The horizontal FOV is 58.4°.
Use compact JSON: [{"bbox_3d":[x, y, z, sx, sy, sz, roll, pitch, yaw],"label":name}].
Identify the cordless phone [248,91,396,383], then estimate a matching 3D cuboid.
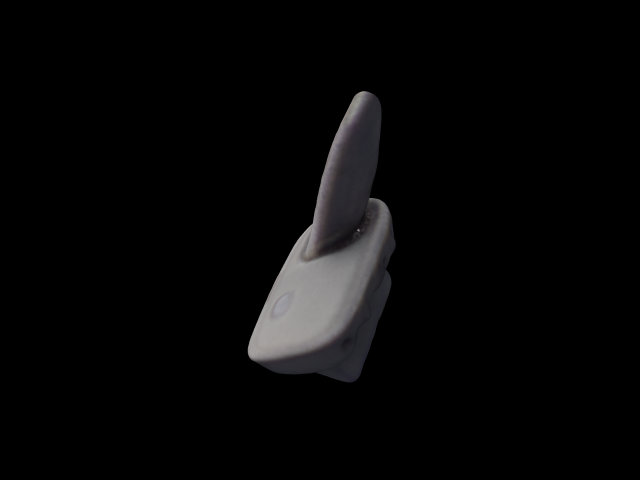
[{"bbox_3d":[0.004,0.001,0.400,0.094,0.185,0.147,12,50,10],"label":"cordless phone"}]
